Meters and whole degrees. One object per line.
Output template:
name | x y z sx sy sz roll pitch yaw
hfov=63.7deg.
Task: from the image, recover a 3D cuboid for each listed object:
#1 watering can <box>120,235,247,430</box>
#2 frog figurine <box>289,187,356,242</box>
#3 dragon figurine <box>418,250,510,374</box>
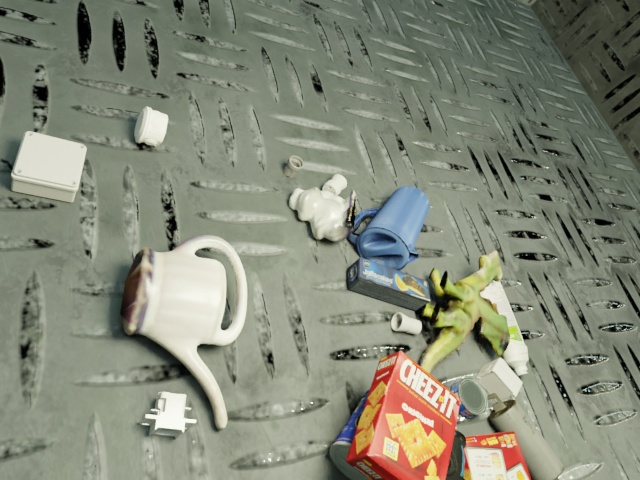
watering can | -0.239 0.145 0.914 0.223 0.102 0.355 13 61 -25
frog figurine | 0.004 -0.062 1.239 0.159 0.120 0.140 3 59 11
dragon figurine | 0.364 0.200 1.246 0.242 0.120 0.418 24 65 -10
